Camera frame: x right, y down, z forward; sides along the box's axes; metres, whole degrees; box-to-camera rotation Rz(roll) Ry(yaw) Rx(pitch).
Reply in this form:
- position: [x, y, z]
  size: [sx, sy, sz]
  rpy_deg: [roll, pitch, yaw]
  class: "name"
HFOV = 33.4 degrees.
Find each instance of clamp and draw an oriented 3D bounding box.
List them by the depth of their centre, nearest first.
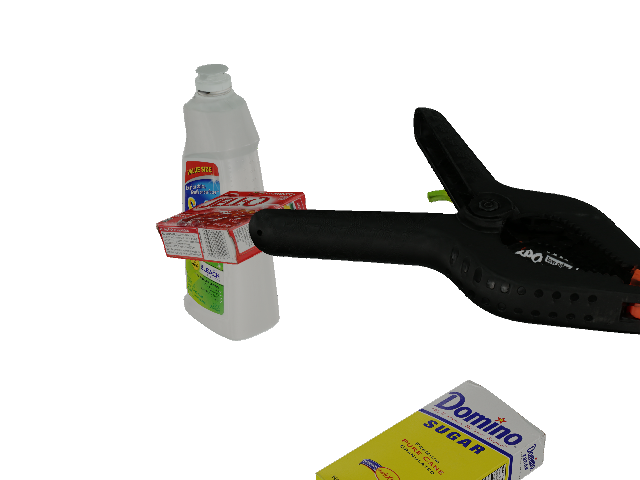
- position: [0.077, -0.002, 0.566]
  size: [0.164, 0.036, 0.210]
  rpy_deg: [-30, 45, -33]
  class: "clamp"

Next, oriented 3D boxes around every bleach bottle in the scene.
- position: [-0.091, -0.038, 0.971]
  size: [0.068, 0.251, 0.103]
  rpy_deg: [-22, 33, -32]
  class: "bleach bottle"

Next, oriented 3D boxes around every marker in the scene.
- position: [0.150, 0.005, 0.769]
  size: [0.020, 0.020, 0.121]
  rpy_deg: [0, 21, -47]
  class: "marker"

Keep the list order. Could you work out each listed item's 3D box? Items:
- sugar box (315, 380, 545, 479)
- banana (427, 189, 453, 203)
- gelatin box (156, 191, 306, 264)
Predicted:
- position: [0.093, 0.189, 0.886]
  size: [0.176, 0.048, 0.093]
  rpy_deg: [-28, 42, -27]
  class: "sugar box"
- position: [0.191, -0.013, 1.073]
  size: [0.069, 0.037, 0.198]
  rpy_deg: [-34, 39, -13]
  class: "banana"
- position: [-0.063, -0.012, 0.768]
  size: [0.073, 0.030, 0.089]
  rpy_deg: [-27, 21, -38]
  class: "gelatin box"
